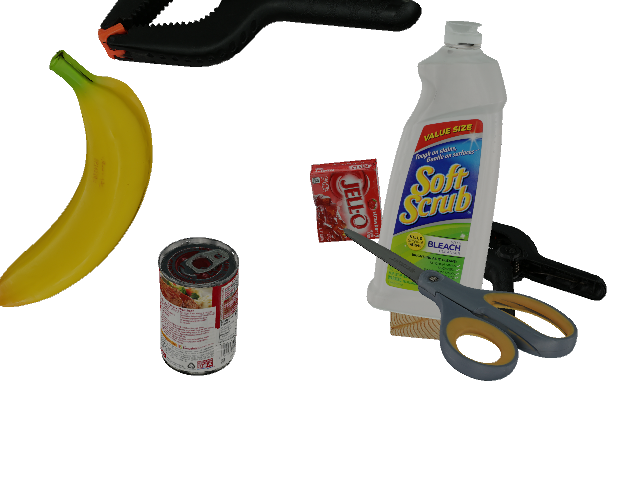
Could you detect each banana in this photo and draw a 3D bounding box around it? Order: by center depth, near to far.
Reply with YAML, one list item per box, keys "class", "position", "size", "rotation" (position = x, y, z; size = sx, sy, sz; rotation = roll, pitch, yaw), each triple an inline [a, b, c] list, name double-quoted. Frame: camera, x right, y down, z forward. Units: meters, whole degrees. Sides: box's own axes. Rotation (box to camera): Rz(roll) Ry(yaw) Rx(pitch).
- class: "banana"
  position: [-0.141, -0.026, 0.627]
  size: [0.069, 0.198, 0.037]
  rotation: [19, 38, -10]

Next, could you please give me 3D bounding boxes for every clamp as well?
- class: "clamp"
  position: [-0.047, -0.169, 0.724]
  size: [0.210, 0.165, 0.036]
  rotation: [-32, -18, -5]
- class: "clamp"
  position: [0.205, 0.025, 1.082]
  size: [0.120, 0.039, 0.171]
  rotation: [-5, 36, -17]

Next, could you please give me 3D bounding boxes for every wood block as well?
- class: "wood block"
  position: [0.167, 0.064, 1.620]
  size: [0.091, 0.090, 0.206]
  rotation: [4, 23, 12]

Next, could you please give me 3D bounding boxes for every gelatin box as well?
- class: "gelatin box"
  position: [0.030, -0.043, 1.178]
  size: [0.073, 0.089, 0.030]
  rotation: [-4, 30, 6]

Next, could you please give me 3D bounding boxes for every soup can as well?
- class: "soup can"
  position: [-0.105, 0.058, 0.922]
  size: [0.068, 0.102, 0.068]
  rotation: [3, 36, -2]

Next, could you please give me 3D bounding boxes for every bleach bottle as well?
- class: "bleach bottle"
  position: [0.101, -0.061, 0.915]
  size: [0.103, 0.251, 0.068]
  rotation: [8, 18, 14]

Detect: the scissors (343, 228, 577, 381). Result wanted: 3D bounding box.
- class: "scissors"
  position: [0.072, 0.041, 0.719]
  size: [0.202, 0.016, 0.096]
  rotation: [20, 37, 31]
